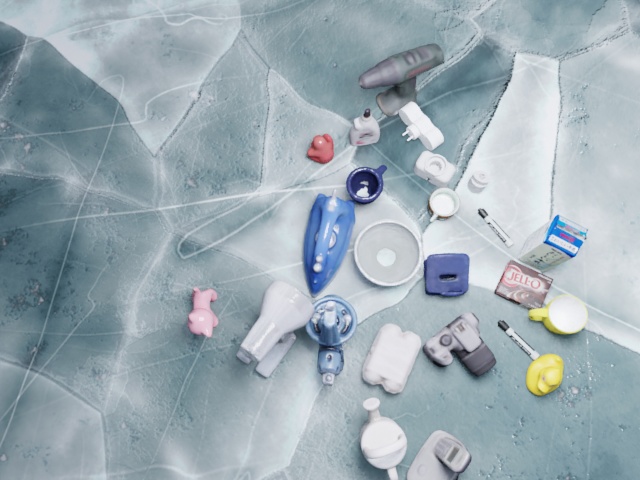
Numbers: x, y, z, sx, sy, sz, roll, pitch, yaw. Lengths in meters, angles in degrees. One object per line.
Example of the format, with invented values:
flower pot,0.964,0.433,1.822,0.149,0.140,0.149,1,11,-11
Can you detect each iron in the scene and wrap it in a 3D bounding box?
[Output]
iron,0.013,0.005,1.379,0.118,0.141,0.258,12,77,5

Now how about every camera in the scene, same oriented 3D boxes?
camera,0.334,0.256,1.331,0.143,0.101,0.136,-36,78,-6

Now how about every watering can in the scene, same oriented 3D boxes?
watering can,0.134,0.437,1.247,0.101,0.194,0.172,-39,78,-7

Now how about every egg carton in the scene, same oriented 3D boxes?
egg carton,0.167,0.277,1.347,0.107,0.069,0.150,23,79,7

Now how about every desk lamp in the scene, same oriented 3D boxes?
desk lamp,-0.106,0.206,1.298,0.118,0.213,0.203,33,80,9

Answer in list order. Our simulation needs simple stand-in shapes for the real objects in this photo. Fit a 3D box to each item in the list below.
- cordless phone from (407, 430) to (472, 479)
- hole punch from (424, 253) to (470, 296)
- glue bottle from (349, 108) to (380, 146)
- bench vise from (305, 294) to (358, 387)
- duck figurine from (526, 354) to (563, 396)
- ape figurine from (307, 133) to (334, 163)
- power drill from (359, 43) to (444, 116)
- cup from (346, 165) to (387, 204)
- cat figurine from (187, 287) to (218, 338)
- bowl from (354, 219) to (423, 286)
cordless phone,0.263,0.495,1.234,0.094,0.185,0.148,32,80,9
hole punch,0.307,0.084,1.377,0.108,0.091,0.101,-1,77,2
glue bottle,0.113,-0.286,1.427,0.078,0.173,0.037,-13,77,-1
bench vise,0.034,0.216,1.288,0.121,0.220,0.207,-15,77,-1
duck figurine,0.528,0.311,1.320,0.077,0.086,0.105,37,81,10
ape figurine,0.002,-0.239,1.461,0.078,0.092,0.076,-26,77,-4
power drill,0.196,-0.397,1.432,0.229,0.208,0.075,-29,77,-5
cup,0.120,-0.135,1.432,0.118,0.095,0.091,-43,79,-8
cat figurine,-0.284,0.173,1.361,0.067,0.118,0.128,-9,77,0
bowl,0.165,0.036,1.401,0.167,0.075,0.167,0,77,2
